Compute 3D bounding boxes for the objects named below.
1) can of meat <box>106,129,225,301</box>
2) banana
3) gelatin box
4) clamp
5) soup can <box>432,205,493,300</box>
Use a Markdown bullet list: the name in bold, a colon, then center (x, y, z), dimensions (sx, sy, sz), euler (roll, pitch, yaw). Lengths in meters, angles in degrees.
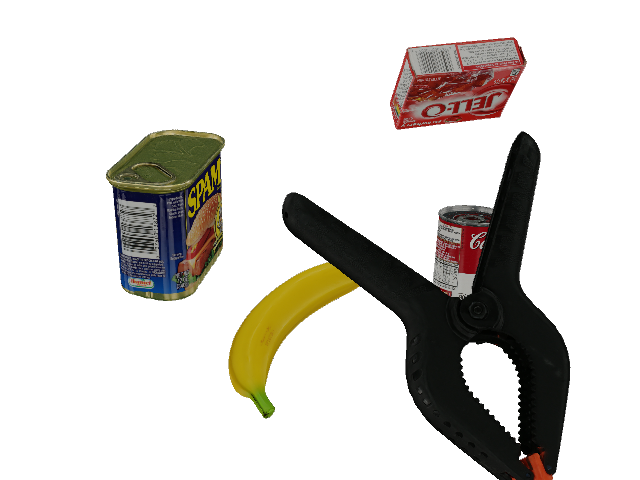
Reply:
- **can of meat**: center (-0.101, -0.018, 0.721), dimensions (0.057, 0.084, 0.102), euler (6, 26, 11)
- **banana**: center (-0.025, 0.072, 0.919), dimensions (0.070, 0.037, 0.197), euler (29, 51, 10)
- **gelatin box**: center (0.103, -0.119, 0.814), dimensions (0.089, 0.030, 0.073), euler (-7, -24, -11)
- **clamp**: center (0.074, 0.043, 0.610), dimensions (0.164, 0.210, 0.036), euler (-9, -19, -11)
- **soup can**: center (0.148, 0.022, 1.064), dimensions (0.068, 0.102, 0.068), euler (2, 16, -1)
